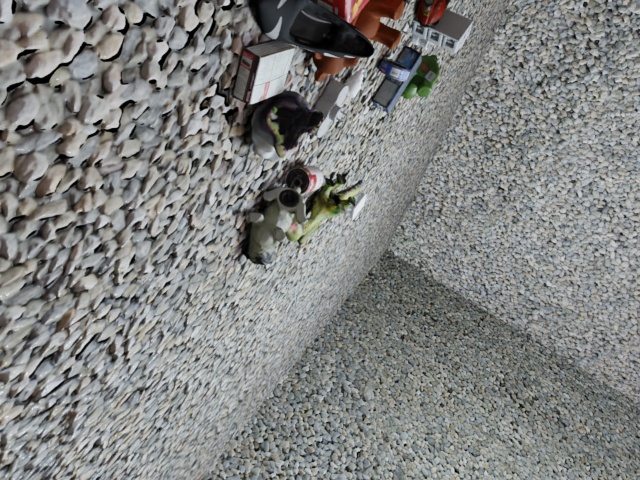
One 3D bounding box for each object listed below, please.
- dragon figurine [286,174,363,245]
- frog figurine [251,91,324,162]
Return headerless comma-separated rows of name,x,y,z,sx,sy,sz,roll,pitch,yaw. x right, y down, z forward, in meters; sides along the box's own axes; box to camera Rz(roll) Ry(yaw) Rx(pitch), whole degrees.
dragon figurine,0.005,-0.082,1.639,0.239,0.123,0.414,-45,172,25
frog figurine,-0.082,-0.218,1.000,0.138,0.122,0.160,-65,-157,-6
